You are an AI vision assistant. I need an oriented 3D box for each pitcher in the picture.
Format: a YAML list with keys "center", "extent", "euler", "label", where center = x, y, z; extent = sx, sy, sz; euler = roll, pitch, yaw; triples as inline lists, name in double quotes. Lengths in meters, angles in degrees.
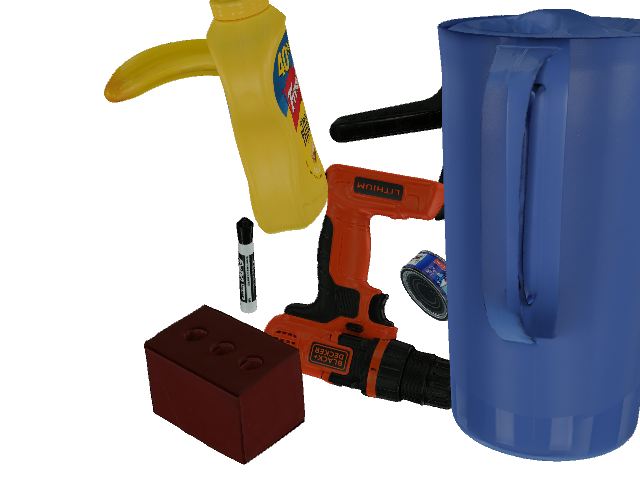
- center: [0.125, -0.003, 0.590]
  extent: [0.149, 0.243, 0.145]
  euler: [-6, 17, -19]
  label: "pitcher"

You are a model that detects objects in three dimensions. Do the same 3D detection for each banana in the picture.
- center: [-0.130, -0.174, 1.078]
  extent: [0.197, 0.070, 0.037]
  euler: [-8, -39, -29]
  label: "banana"

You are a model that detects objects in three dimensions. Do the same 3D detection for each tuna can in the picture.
- center: [0.137, 0.056, 1.288]
  extent: [0.033, 0.086, 0.086]
  euler: [-40, 16, -20]
  label: "tuna can"

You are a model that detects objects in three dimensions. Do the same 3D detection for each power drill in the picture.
- center: [0.052, 0.038, 0.896]
  extent: [0.184, 0.187, 0.057]
  euler: [13, 0, 16]
  label: "power drill"

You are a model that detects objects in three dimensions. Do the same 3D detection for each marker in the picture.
- center: [-0.082, 0.027, 1.188]
  extent: [0.020, 0.121, 0.020]
  euler: [0, 33, 0]
  label: "marker"

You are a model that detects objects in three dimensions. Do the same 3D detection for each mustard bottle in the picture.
- center: [-0.042, -0.108, 0.778]
  extent: [0.058, 0.191, 0.096]
  euler: [-8, 29, 12]
  label: "mustard bottle"

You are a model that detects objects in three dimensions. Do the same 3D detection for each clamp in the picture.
- center: [0.134, -0.108, 0.978]
  extent: [0.210, 0.036, 0.165]
  euler: [-30, 49, -11]
  label: "clamp"

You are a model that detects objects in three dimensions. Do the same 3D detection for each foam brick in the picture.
- center: [-0.055, 0.082, 0.613]
  extent: [0.078, 0.051, 0.052]
  euler: [21, 37, 34]
  label: "foam brick"
